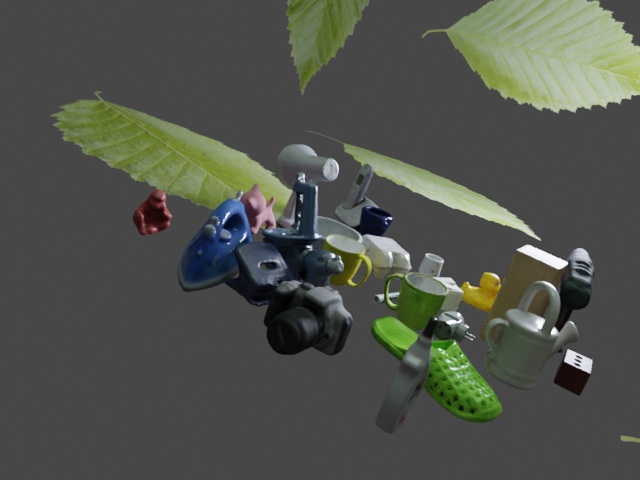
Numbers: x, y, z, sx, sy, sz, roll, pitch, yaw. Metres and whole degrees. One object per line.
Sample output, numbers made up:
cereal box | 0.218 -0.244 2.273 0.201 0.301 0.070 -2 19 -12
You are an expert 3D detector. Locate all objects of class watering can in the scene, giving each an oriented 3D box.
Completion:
watering can | 0.390 0.168 1.057 0.173 0.194 0.100 4 22 -35

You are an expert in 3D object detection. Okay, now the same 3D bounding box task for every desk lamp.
desk lamp | -0.034 -0.130 1.493 0.118 0.213 0.202 2 24 -39

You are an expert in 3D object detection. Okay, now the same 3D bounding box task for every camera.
camera | -0.034 0.125 0.937 0.142 0.101 0.137 27 21 27

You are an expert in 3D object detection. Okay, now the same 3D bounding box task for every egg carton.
egg carton | 0.152 0.040 1.404 0.107 0.069 0.150 9 20 -26

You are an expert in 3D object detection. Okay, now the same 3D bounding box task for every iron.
iron | -0.198 -0.008 1.103 0.118 0.141 0.258 18 18 1

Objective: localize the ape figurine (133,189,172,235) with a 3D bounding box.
ape figurine | -0.348 -0.062 1.201 0.078 0.092 0.076 12 19 -18

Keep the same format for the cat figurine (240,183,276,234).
cat figurine | -0.152 -0.079 1.390 0.067 0.118 0.128 28 21 28

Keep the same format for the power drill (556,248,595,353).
power drill | 0.544 0.134 1.274 0.075 0.208 0.230 22 19 14

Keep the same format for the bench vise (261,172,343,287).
bench vise | -0.022 -0.012 1.155 0.207 0.220 0.122 24 19 20

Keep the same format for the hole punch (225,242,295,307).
hole punch | -0.105 0.062 1.070 0.100 0.091 0.109 31 23 35

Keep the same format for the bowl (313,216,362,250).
bowl | 0.013 0.005 1.369 0.167 0.075 0.167 16 18 -5

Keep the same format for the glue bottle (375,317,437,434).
glue bottle | 0.129 0.184 0.801 0.037 0.173 0.078 26 20 24

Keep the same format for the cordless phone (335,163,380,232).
cordless phone | 0.125 -0.123 1.667 0.094 0.185 0.147 6 21 -31

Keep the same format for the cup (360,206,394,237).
cup | 0.149 -0.031 1.566 0.092 0.095 0.117 12 19 -17

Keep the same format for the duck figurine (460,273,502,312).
duck figurine | 0.394 0.118 1.377 0.104 0.086 0.078 21 18 9
